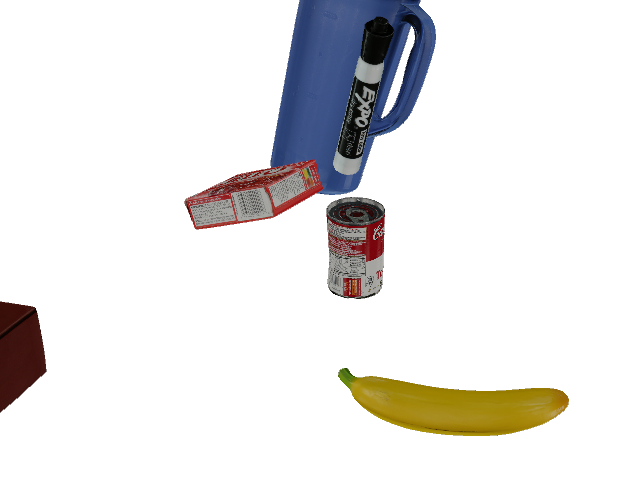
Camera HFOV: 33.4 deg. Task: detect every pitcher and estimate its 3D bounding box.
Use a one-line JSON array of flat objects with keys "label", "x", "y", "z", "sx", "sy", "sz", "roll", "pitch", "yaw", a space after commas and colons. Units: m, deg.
[{"label": "pitcher", "x": 0.028, "y": -0.175, "z": 1.199, "sx": 0.145, "sy": 0.243, "sz": 0.149, "roll": 10, "pitch": 22, "yaw": -11}]

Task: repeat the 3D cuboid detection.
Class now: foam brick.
[{"label": "foam brick", "x": -0.229, "y": 0.081, "z": 0.711, "sx": 0.053, "sy": 0.051, "sz": 0.078, "roll": 7, "pitch": 29, "yaw": 23}]

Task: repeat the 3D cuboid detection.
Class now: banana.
[{"label": "banana", "x": 0.112, "y": 0.134, "z": 0.887, "sx": 0.198, "sy": 0.037, "sz": 0.069, "roll": 8, "pitch": 32, "yaw": 1}]

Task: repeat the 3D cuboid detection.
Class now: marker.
[{"label": "marker", "x": 0.027, "y": -0.092, "z": 0.691, "sx": 0.020, "sy": 0.020, "sz": 0.121, "roll": 0, "pitch": -43, "yaw": -13}]

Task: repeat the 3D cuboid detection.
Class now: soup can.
[{"label": "soup can", "x": 0.041, "y": 0.009, "z": 1.252, "sx": 0.068, "sy": 0.102, "sz": 0.068, "roll": 0, "pitch": 28, "yaw": 0}]

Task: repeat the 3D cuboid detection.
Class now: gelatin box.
[{"label": "gelatin box", "x": -0.055, "y": -0.038, "z": 0.874, "sx": 0.089, "sy": 0.030, "sz": 0.073, "roll": -7, "pitch": 15, "yaw": 37}]
